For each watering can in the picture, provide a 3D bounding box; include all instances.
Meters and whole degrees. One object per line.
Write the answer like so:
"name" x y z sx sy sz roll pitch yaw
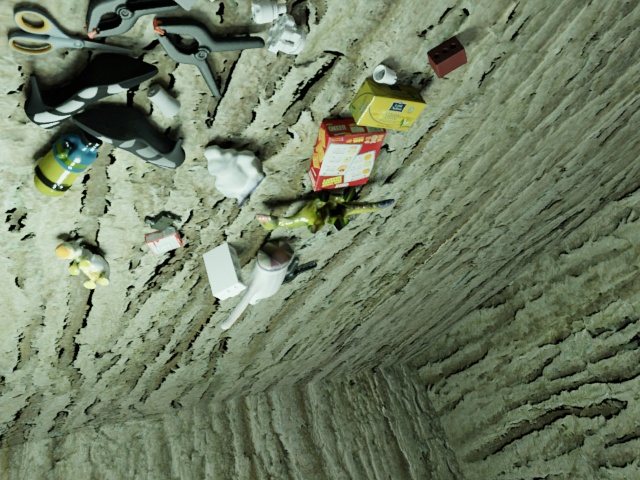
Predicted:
"watering can" -0.190 0.133 1.670 0.354 0.104 0.219 -45 162 -52

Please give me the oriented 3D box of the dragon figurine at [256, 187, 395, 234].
"dragon figurine" 0.005 -0.078 1.559 0.412 0.122 0.241 -6 178 -32

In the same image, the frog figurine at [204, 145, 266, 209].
"frog figurine" -0.222 -0.178 1.286 0.158 0.125 0.135 39 131 -17
